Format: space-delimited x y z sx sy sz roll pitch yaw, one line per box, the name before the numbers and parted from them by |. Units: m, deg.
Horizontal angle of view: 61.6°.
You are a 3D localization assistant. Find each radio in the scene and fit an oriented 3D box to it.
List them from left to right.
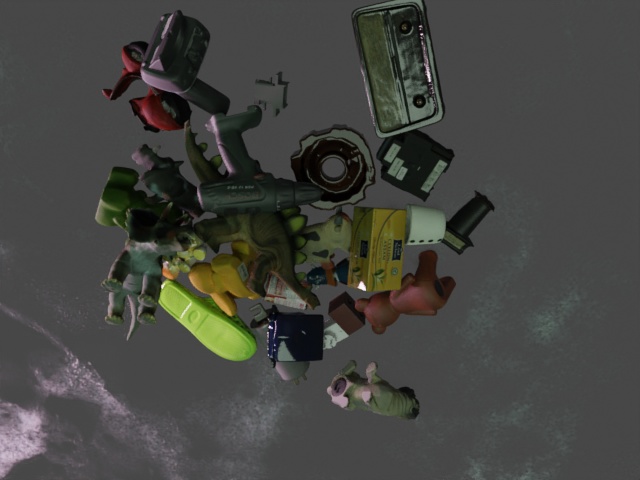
radio | 0.144 -0.310 0.973 0.131 0.073 0.229 -11 105 11

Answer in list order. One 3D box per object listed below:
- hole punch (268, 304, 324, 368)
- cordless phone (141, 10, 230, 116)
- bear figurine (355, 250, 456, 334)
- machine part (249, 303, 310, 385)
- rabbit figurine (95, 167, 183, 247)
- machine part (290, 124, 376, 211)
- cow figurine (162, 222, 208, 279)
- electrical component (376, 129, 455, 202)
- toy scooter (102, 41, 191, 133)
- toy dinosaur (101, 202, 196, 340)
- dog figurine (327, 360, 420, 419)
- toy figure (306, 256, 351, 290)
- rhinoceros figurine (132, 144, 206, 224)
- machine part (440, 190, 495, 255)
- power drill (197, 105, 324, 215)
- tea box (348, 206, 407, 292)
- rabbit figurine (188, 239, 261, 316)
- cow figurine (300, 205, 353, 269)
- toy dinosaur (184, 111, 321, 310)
hole punch | -0.054 0.219 1.219 0.092 0.115 0.142 0 87 49
cordless phone | -0.233 -0.328 1.024 0.184 0.146 0.089 28 161 -39
bear figurine | 0.186 0.125 1.193 0.196 0.132 0.120 -27 110 37
machine part | -0.095 0.250 1.288 0.079 0.079 0.243 -22 110 16
rabbit figurine | -0.387 -0.050 1.155 0.170 0.121 0.159 18 121 -19
machine part | 0.028 -0.148 1.093 0.179 0.056 0.179 2 115 4
cow figurine | -0.299 0.020 1.199 0.068 0.098 0.167 40 132 -17
electrical component | 0.183 -0.158 1.071 0.134 0.058 0.115 29 113 -8
toy scooter | -0.349 -0.283 1.057 0.135 0.075 0.183 -26 107 17
toy dinosaur | -0.374 0.065 1.123 0.131 0.192 0.404 21 146 -17
dog figurine | 0.134 0.394 1.332 0.172 0.121 0.190 -8 140 46
toy figure | 0.046 0.075 1.198 0.155 0.064 0.057 -8 150 15
rhinoceros figurine | -0.307 -0.118 1.116 0.073 0.112 0.190 -17 130 44
machine part | 0.308 -0.035 1.130 0.084 0.039 0.138 33 117 -1
power drill | -0.125 -0.146 1.025 0.232 0.086 0.207 -12 81 -6
tea box | 0.118 0.017 1.105 0.098 0.068 0.169 -1 96 -36
rabbit figurine | -0.214 0.083 1.216 0.173 0.122 0.162 -7 125 24
cow figurine | -0.002 -0.003 1.155 0.195 0.085 0.127 -5 121 9
toy dinosaur | -0.150 -0.050 1.079 0.198 0.105 0.471 -43 91 -11
